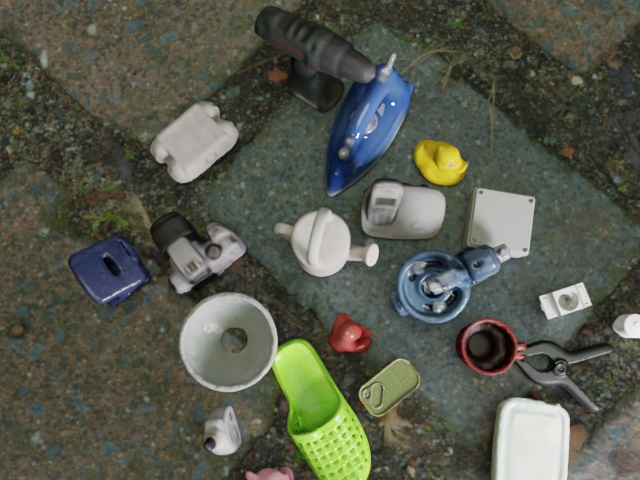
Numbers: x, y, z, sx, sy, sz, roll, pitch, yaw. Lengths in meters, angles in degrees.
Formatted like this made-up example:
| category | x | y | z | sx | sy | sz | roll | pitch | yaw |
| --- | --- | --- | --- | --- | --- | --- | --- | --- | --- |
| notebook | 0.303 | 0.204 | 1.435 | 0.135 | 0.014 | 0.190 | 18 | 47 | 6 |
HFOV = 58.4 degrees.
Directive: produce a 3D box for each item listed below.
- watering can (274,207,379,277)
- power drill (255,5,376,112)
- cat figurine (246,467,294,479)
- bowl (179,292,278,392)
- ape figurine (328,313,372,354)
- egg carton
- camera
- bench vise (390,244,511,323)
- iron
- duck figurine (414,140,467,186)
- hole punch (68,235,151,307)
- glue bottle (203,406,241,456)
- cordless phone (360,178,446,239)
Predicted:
| category | x | y | z | sx | sy | sz | roll | pitch | yaw |
| --- | --- | --- | --- | --- | --- | --- | --- | --- | --- |
| watering can | 0.009 | 0.001 | 0.958 | 0.173 | 0.194 | 0.101 | -5 | 81 | 0 |
| power drill | -0.005 | -0.308 | 1.001 | 0.229 | 0.208 | 0.076 | 33 | 83 | 6 |
| cat figurine | -0.071 | 0.422 | 0.930 | 0.067 | 0.118 | 0.128 | -24 | 81 | -3 |
| bowl | -0.153 | 0.175 | 0.993 | 0.167 | 0.075 | 0.167 | 0 | 81 | 1 |
| ape figurine | 0.050 | 0.162 | 0.983 | 0.076 | 0.092 | 0.078 | -23 | 81 | -3 |
| egg carton | -0.229 | -0.180 | 1.054 | 0.150 | 0.069 | 0.107 | -43 | 83 | -6 |
| camera | -0.226 | 0.007 | 1.008 | 0.143 | 0.101 | 0.137 | -38 | 82 | -5 |
| bench vise | 0.213 | 0.049 | 0.935 | 0.207 | 0.220 | 0.121 | -43 | 82 | -6 |
| iron | 0.075 | -0.204 | 1.017 | 0.118 | 0.141 | 0.258 | 26 | 82 | 5 |
| duck figurine | 0.221 | -0.149 | 1.034 | 0.104 | 0.086 | 0.077 | 36 | 83 | 6 |
| hole punch | -0.369 | 0.050 | 1.008 | 0.101 | 0.091 | 0.108 | -37 | 82 | -5 |
| glue bottle | -0.163 | 0.315 | 0.920 | 0.037 | 0.173 | 0.078 | -15 | 81 | -1 |
| cordless phone | 0.144 | -0.060 | 0.971 | 0.147 | 0.185 | 0.094 | 0 | 81 | 1 |
